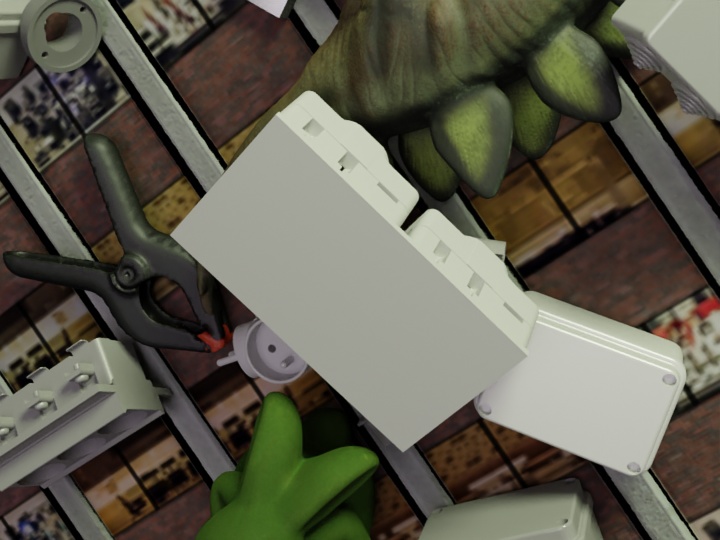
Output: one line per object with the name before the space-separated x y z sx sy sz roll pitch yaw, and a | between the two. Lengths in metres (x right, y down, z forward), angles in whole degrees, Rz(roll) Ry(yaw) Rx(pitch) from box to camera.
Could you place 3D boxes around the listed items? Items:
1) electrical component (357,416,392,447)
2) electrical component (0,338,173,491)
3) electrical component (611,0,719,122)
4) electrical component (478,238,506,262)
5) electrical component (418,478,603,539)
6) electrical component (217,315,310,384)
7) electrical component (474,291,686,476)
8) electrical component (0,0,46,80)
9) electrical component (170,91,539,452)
electrical component | 0.020 0.076 0.705 0.066 0.048 0.055 -33 98 20
electrical component | -0.208 0.102 0.768 0.121 0.079 0.063 -33 69 20
electrical component | 0.190 -0.129 0.546 0.100 0.048 0.099 35 102 -27
electrical component | 0.067 -0.003 0.678 0.046 0.040 0.040 6 103 9
electrical component | 0.096 0.183 0.687 0.113 0.078 0.057 -18 98 19
electrical component | -0.057 0.047 0.705 0.079 0.077 0.044 -19 95 20
electrical component | 0.135 0.069 0.662 0.113 0.057 0.078 21 106 12
electrical component | -0.286 -0.174 0.712 0.109 0.109 0.056 36 111 7
electrical component | 0.000 0.000 0.622 0.186 0.060 0.105 44 122 -5
